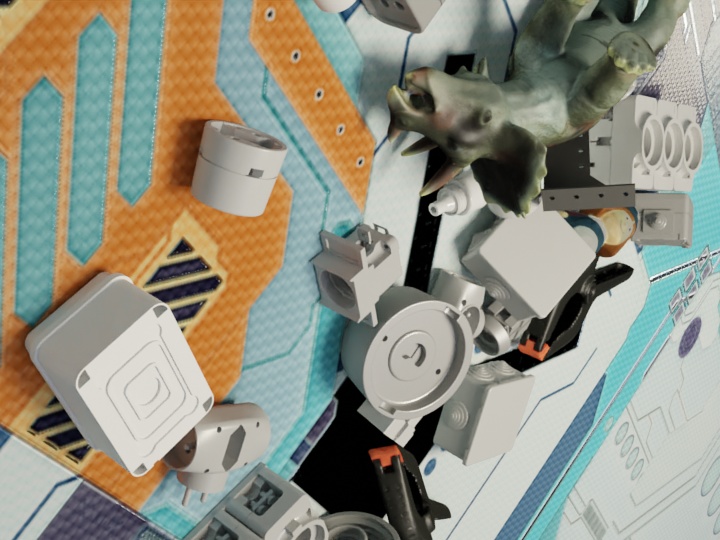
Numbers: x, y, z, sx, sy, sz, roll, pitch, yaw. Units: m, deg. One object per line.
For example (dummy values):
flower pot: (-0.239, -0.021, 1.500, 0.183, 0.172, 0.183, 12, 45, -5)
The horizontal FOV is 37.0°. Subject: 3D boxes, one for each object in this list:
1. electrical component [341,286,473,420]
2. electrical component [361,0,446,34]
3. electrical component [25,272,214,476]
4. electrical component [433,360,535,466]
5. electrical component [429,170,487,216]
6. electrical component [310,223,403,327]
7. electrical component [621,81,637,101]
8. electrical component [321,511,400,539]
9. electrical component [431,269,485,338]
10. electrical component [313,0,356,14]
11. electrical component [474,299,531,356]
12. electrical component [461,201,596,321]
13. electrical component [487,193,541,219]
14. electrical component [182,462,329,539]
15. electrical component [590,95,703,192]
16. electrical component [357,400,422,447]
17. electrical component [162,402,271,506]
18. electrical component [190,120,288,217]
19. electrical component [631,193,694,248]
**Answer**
electrical component: (0.035, 0.065, 0.915, 0.108, 0.060, 0.108, -12, 116, -27)
electrical component: (0.026, -0.216, 0.734, 0.059, 0.054, 0.095, -56, 144, -10)
electrical component: (-0.152, 0.066, 0.688, 0.078, 0.057, 0.113, -45, 141, -25)
electrical component: (0.126, 0.143, 1.098, 0.100, 0.048, 0.099, -5, 116, -50)
electrical component: (0.084, -0.062, 0.925, 0.061, 0.035, 0.035, -28, 132, -36)
electrical component: (0.000, 0.000, 0.852, 0.064, 0.042, 0.081, -41, 140, -31)
electrical component: (0.234, -0.192, 1.024, 0.048, 0.048, 0.062, -50, 136, -17)
electrical component: (-0.011, 0.261, 0.955, 0.108, 0.108, 0.060, -32, 128, -36)
electrical component: (0.090, 0.045, 0.993, 0.079, 0.044, 0.077, 14, 101, -54)
electrical component: (-0.026, -0.196, 0.694, 0.044, 0.044, 0.065, -59, 150, -6)
electrical component: (0.138, 0.052, 1.054, 0.055, 0.048, 0.066, -40, 160, -27)
electrical component: (0.154, -0.011, 0.999, 0.099, 0.099, 0.048, -46, -174, -22)
electrical component: (0.136, -0.079, 0.964, 0.055, 0.055, 0.047, -47, 145, -22)
electrical component: (-0.100, 0.245, 0.866, 0.150, 0.062, 0.089, -43, 140, -26)
electrical component: (0.293, -0.127, 1.103, 0.150, 0.062, 0.089, -3, 96, -51)
electrical component: (0.036, 0.122, 0.975, 0.055, 0.048, 0.066, -51, 144, -4)
electrical component: (-0.113, 0.138, 0.796, 0.077, 0.043, 0.079, 2, 110, -53)
electrical component: (-0.080, -0.065, 0.698, 0.055, 0.055, 0.047, -3, 118, -51)
electrical component: (0.337, -0.059, 1.199, 0.096, 0.062, 0.061, 11, 81, -69)
